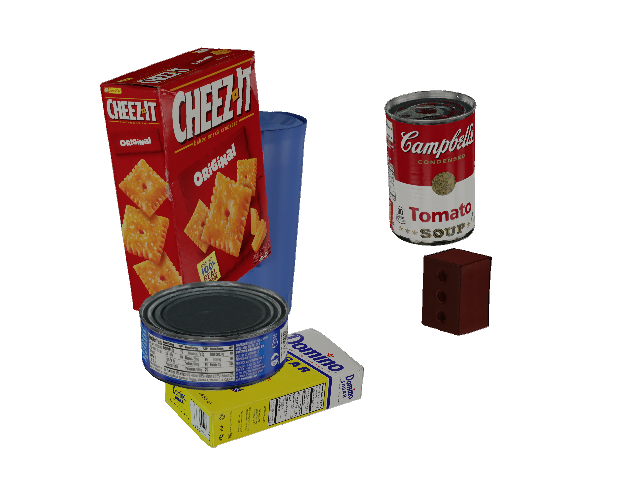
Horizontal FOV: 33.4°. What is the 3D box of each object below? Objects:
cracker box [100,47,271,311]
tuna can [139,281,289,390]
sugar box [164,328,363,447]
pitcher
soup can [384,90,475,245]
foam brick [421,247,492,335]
[{"bbox_3d":[-0.116,-0.058,0.994,0.072,0.214,0.164,7,23,26],"label":"cracker box"},{"bbox_3d":[-0.061,0.054,0.616,0.086,0.034,0.086,1,19,0],"label":"tuna can"},{"bbox_3d":[-0.054,0.141,1.052,0.175,0.048,0.093,-16,32,-32],"label":"sugar box"},{"bbox_3d":[-0.085,-0.024,1.220,0.145,0.243,0.148,15,22,39],"label":"pitcher"},{"bbox_3d":[0.084,-0.055,0.814,0.068,0.102,0.068,-3,26,1],"label":"soup can"},{"bbox_3d":[0.141,0.053,1.109,0.051,0.078,0.053,-14,20,-42],"label":"foam brick"}]
